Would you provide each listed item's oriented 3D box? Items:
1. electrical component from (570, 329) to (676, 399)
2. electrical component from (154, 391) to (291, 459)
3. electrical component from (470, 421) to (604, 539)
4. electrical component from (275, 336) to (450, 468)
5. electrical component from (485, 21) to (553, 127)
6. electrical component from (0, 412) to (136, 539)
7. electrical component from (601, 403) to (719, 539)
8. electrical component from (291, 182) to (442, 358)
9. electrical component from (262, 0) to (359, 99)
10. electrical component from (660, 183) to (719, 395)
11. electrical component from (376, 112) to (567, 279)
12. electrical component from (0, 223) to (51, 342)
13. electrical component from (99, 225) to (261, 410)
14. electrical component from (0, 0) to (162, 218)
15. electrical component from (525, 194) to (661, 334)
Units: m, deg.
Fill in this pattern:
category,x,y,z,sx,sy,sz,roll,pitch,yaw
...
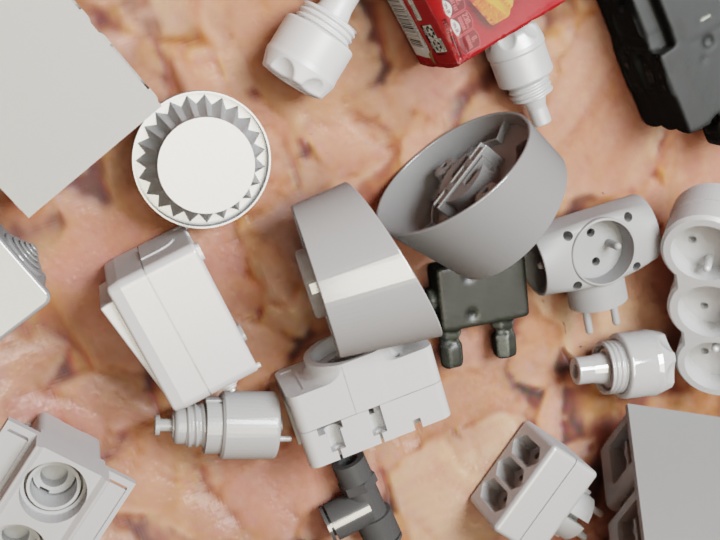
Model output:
category,x,y,z,sx,sy,sz,roll,pitch,yaw
electrical component,0.167,0.062,0.690,0.062,0.043,0.043,-5,105,-12
electrical component,-0.081,0.091,0.633,0.078,0.040,0.040,2,103,-15
electrical component,0.125,0.149,0.698,0.077,0.047,0.065,34,93,-20
electrical component,0.000,0.070,0.644,0.089,0.050,0.055,-20,108,-9
electrical component,0.098,-0.114,0.634,0.035,0.035,0.061,-27,111,-7
electrical component,-0.194,0.146,0.605,0.079,0.063,0.121,32,94,-19
electrical component,0.254,0.158,0.686,0.186,0.105,0.060,9,140,-6
electrical component,0.000,0.000,0.603,0.064,0.099,0.099,-18,107,-4
electrical component,-0.023,-0.129,0.593,0.043,0.043,0.062,31,93,-19
electrical component,0.228,0.005,0.684,0.052,0.073,0.138,1,126,28
electrical component,0.065,-0.045,0.610,0.064,0.099,0.099,35,93,-26
electrical component,-0.226,0.004,0.569,0.100,0.048,0.099,-38,109,-3
electrical component,-0.101,0.033,0.602,0.061,0.062,0.096,-27,109,-7
electrical component,-0.185,-0.115,0.544,0.089,0.062,0.150,-41,110,-2
electrical component,0.145,0.001,0.669,0.077,0.044,0.079,-17,107,-10
